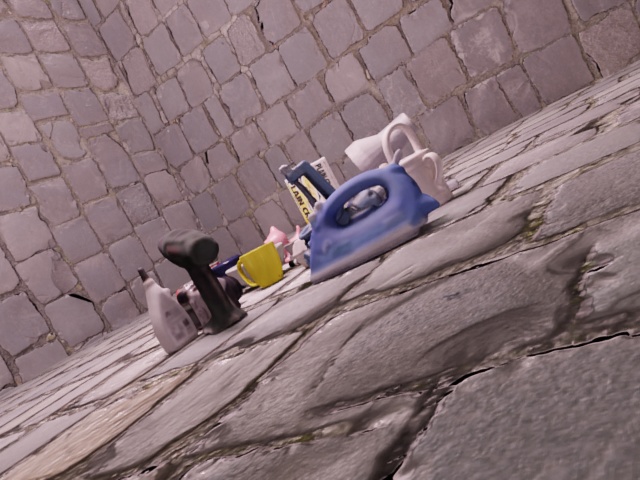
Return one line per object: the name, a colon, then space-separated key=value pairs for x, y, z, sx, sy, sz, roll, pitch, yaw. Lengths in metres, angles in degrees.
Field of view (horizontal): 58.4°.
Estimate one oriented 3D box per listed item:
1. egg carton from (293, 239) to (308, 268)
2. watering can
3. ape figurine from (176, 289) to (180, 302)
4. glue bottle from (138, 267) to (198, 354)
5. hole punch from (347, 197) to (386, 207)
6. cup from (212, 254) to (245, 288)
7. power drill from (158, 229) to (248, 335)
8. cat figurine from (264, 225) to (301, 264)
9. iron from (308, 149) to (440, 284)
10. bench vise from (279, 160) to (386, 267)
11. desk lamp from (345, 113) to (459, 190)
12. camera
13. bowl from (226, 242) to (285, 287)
egg carton: x=0.012 y=0.005 z=1.296 sx=0.150 sy=0.069 sz=0.107 roll=-25 pitch=5 yaw=38
watering can: x=0.186 y=-0.151 z=1.201 sx=0.172 sy=0.194 sz=0.101 roll=-24 pitch=6 yaw=39
ape figurine: x=-0.318 y=0.158 z=1.396 sx=0.076 sy=0.092 sz=0.077 roll=-29 pitch=5 yaw=-17
glue bottle: x=-0.304 y=0.129 z=1.103 sx=0.037 sy=0.173 sz=0.078 roll=-25 pitch=5 yaw=32
hole punch: x=0.127 y=-0.068 z=1.294 sx=0.101 sy=0.091 sz=0.108 roll=-30 pitch=5 yaw=-23
cup: x=-0.245 y=0.098 z=1.649 sx=0.091 sy=0.095 sz=0.118 roll=-25 pitch=5 yaw=31
power drill: x=-0.227 y=0.070 z=1.077 sx=0.076 sy=0.208 sz=0.229 roll=-30 pitch=5 yaw=-29
cat figurine: x=-0.102 y=0.004 z=1.709 sx=0.128 sy=0.118 sz=0.067 roll=-29 pitch=5 yaw=-16
iron: x=0.068 y=-0.041 z=0.987 sx=0.258 sy=0.141 sz=0.119 roll=-27 pitch=4 yaw=7
bench vise: x=0.022 y=-0.074 z=1.147 sx=0.208 sy=0.220 sz=0.121 roll=-31 pitch=5 yaw=-32
desk lamp: x=0.191 y=-0.177 z=1.358 sx=0.203 sy=0.213 sz=0.118 roll=-27 pitch=5 yaw=12
camera: x=-0.229 y=0.119 z=1.248 sx=0.142 sy=0.101 sz=0.137 roll=-24 pitch=6 yaw=43
bowl: x=-0.155 y=0.075 z=1.484 sx=0.167 sy=0.075 sz=0.167 roll=-28 pitch=4 yaw=3
